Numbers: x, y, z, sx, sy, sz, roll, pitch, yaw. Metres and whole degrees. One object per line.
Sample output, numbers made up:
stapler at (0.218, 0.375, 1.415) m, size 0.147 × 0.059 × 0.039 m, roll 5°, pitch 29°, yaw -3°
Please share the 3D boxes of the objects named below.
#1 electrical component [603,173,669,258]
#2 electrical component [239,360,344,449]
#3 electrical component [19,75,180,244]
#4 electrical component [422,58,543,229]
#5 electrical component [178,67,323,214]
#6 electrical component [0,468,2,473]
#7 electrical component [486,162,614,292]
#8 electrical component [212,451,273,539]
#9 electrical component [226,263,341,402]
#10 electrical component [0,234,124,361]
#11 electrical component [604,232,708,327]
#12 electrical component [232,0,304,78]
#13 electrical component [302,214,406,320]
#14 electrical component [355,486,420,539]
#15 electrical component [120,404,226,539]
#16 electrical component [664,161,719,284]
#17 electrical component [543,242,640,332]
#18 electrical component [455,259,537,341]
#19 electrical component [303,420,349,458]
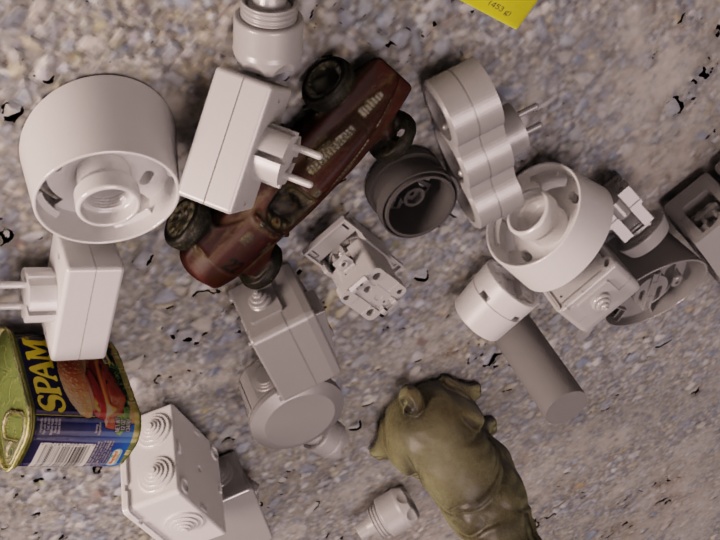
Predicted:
electrical component at (0.221, -0.044, 0.888) m, size 0.048 × 0.066 × 0.055 m, roll -42°, pitch 103°, yaw 13°
electrical component at (-0.058, 0.106, 0.889) m, size 0.080 × 0.051 × 0.080 m, roll -15°, pitch 136°, yaw -16°
electrical component at (-0.162, -0.065, 0.677) m, size 0.099 × 0.064 × 0.099 m, roll -12°, pitch 147°, yaw -8°
electrical component at (0.098, -0.097, 0.780) m, size 0.074 × 0.052 × 0.138 m, roll -27°, pitch 137°, yaw -3°
electrical component at (-0.061, -0.075, 0.673) m, size 0.076 × 0.047 × 0.083 m, roll 21°, pitch 101°, yaw 8°
electrical component at (-0.297, 0.139, 0.794) m, size 0.043 × 0.043 × 0.062 m, roll -26°, pitch 136°, yaw -4°
electrical component at (0.149, -0.033, 0.840) m, size 0.064 × 0.099 × 0.099 m, roll 29°, pitch 112°, yaw -37°
electrical component at (-0.134, 0.215, 0.953) m, size 0.100 × 0.048 × 0.099 m, roll -22°, pitch 137°, yaw -9°
electrical component at (-0.056, 0.042, 0.821) m, size 0.061 × 0.061 × 0.096 m, roll -26°, pitch 138°, yaw -4°
electrical component at (-0.207, 0.016, 0.724) m, size 0.076 × 0.047 × 0.083 m, roll -1°, pitch 130°, yaw -28°
electrical component at (0.253, 0.009, 0.958) m, size 0.099 × 0.064 × 0.099 m, roll -15°, pitch 136°, yaw -16°
electrical component at (-0.055, -0.152, 0.650) m, size 0.043 × 0.043 × 0.062 m, roll -11°, pitch 133°, yaw -20°
electrical component at (0.000, 0.000, 0.811) m, size 0.042 × 0.063 × 0.081 m, roll -40°, pitch 136°, yaw 14°
electrical component at (0.026, 0.247, 1.076) m, size 0.062 × 0.043 × 0.043 m, roll -31°, pitch 138°, yaw 4°
electrical component at (-0.149, 0.167, 0.863) m, size 0.048 × 0.099 × 0.099 m, roll -21°, pitch 139°, yaw 9°
electrical component at (0.361, -0.034, 0.979) m, size 0.105 × 0.060 × 0.186 m, roll -40°, pitch 137°, yaw 11°
electrical component at (0.184, 0.004, 0.891) m, size 0.062 × 0.096 × 0.061 m, roll -42°, pitch 137°, yaw 13°
electrical component at (0.113, 0.027, 0.906) m, size 0.055 × 0.055 × 0.047 m, roll 19°, pitch 122°, yaw -40°
electrical component at (-0.039, 0.142, 0.947) m, size 0.035 × 0.035 × 0.061 m, roll -43°, pitch 134°, yaw 14°
